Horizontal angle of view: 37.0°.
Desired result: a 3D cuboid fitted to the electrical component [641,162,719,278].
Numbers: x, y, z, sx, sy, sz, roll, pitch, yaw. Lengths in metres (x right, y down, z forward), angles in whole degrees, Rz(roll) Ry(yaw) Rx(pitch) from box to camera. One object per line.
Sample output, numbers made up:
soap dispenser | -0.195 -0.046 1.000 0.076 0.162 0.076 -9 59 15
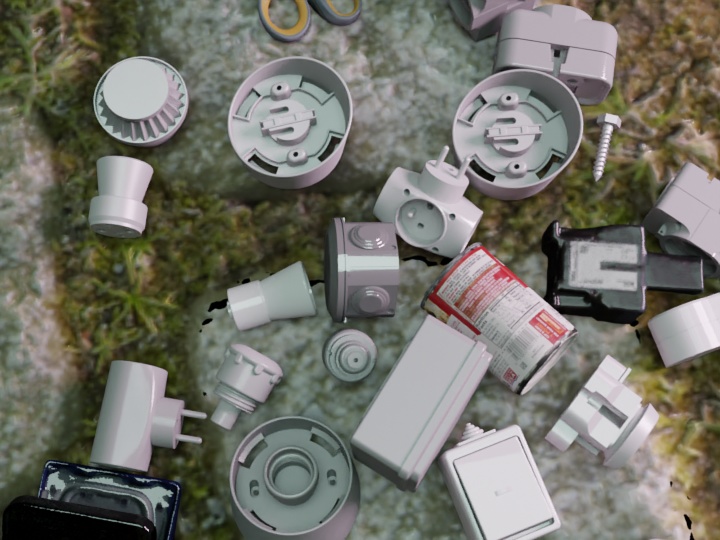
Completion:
electrical component | 0.276 -0.032 0.851 0.089 0.050 0.055 35 77 8

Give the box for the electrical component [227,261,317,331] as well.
electrical component | -0.070 0.023 0.837 0.065 0.044 0.044 -17 76 0

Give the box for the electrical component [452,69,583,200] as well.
electrical component | 0.123 -0.106 0.861 0.099 0.064 0.099 0 75 -1

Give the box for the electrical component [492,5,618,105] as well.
electrical component | 0.160 -0.178 0.886 0.095 0.053 0.059 9 75 2

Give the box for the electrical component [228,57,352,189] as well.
electrical component | -0.056 -0.116 0.861 0.099 0.064 0.099 0 75 -1

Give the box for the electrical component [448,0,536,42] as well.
electrical component | 0.085 -0.277 0.892 0.062 0.089 0.150 -26 77 -7

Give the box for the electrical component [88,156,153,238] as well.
electrical component | -0.190 -0.057 0.854 0.045 0.045 0.055 5 76 1

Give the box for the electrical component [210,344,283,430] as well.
electrical component | -0.091 0.090 0.818 0.048 0.048 0.062 28 84 6

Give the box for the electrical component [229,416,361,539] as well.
electrical component | -0.049 0.161 0.801 0.099 0.064 0.099 -1 62 1

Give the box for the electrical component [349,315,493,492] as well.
electrical component | 0.043 0.100 0.783 0.056 0.108 0.108 31 77 10

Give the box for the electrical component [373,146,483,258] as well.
electrical component | 0.060 -0.059 0.845 0.077 0.044 0.079 29 119 7

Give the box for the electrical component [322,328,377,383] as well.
electrical component | -0.007 0.065 0.810 0.040 0.078 0.040 0 89 -6

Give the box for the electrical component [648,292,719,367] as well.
electrical component | 0.299 0.050 0.828 0.138 0.052 0.073 -19 77 -6

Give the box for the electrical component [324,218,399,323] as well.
electrical component | 0.000 0.000 0.824 0.051 0.080 0.080 -1 75 -6

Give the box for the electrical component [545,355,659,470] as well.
electrical component | 0.186 0.112 0.808 0.057 0.058 0.078 37 77 12

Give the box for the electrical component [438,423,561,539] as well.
electrical component | 0.099 0.157 0.793 0.062 0.061 0.096 -21 76 -6

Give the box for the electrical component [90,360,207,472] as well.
electrical component | -0.156 0.113 0.810 0.079 0.043 0.077 9 75 1
